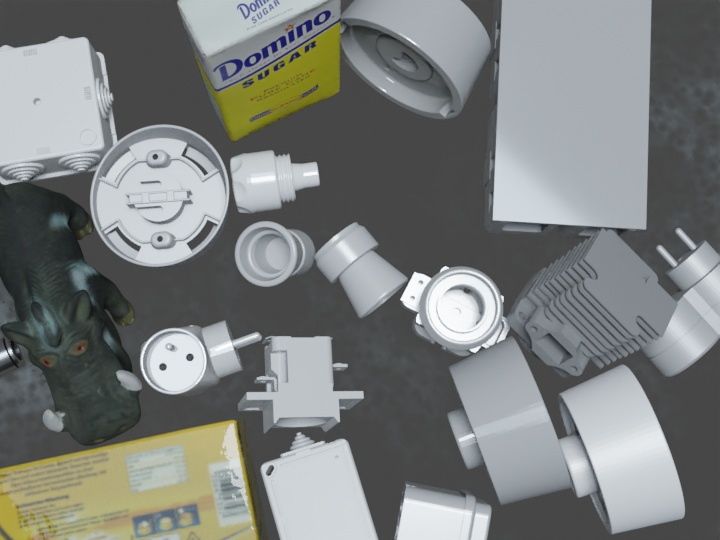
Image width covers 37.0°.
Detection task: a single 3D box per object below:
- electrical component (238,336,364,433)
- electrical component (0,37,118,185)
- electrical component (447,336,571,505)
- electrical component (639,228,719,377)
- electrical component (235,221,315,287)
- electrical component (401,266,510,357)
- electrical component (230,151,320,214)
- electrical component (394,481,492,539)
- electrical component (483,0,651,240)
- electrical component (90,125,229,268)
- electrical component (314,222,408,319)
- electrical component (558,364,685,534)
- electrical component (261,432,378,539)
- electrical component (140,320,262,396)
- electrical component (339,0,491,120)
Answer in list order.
[{"bbox_3d":[-0.042,0.079,0.748,0.081,0.042,0.063,1,71,-15],"label":"electrical component"},{"bbox_3d":[-0.226,-0.114,0.771,0.100,0.048,0.099,-10,83,-3],"label":"electrical component"},{"bbox_3d":[0.093,0.105,0.724,0.060,0.108,0.108,-21,84,2],"label":"electrical component"},{"bbox_3d":[0.244,0.004,0.766,0.138,0.052,0.073,-41,85,-6],"label":"electrical component"},{"bbox_3d":[-0.056,-0.012,0.754,0.044,0.065,0.044,0,92,14],"label":"electrical component"},{"bbox_3d":[0.069,0.028,0.756,0.078,0.057,0.058,28,83,2],"label":"electrical component"},{"bbox_3d":[-0.061,-0.065,0.772,0.062,0.043,0.043,-8,83,-4],"label":"electrical component"},{"bbox_3d":[0.049,0.203,0.723,0.057,0.078,0.113,11,82,3],"label":"electrical component"},{"bbox_3d":[0.148,-0.119,0.776,0.105,0.060,0.186,4,82,-1],"label":"electrical component"},{"bbox_3d":[-0.139,-0.049,0.757,0.099,0.064,0.099,0,83,-2],"label":"electrical component"},{"bbox_3d":[0.000,0.000,0.764,0.045,0.045,0.055,-39,85,-6],"label":"electrical component"},{"bbox_3d":[0.167,0.124,0.724,0.060,0.108,0.108,-19,83,2],"label":"electrical component"},{"bbox_3d":[-0.028,0.159,0.738,0.062,0.061,0.096,-17,76,-3],"label":"electrical component"},{"bbox_3d":[-0.105,0.058,0.738,0.079,0.077,0.043,-20,83,-4],"label":"electrical component"},{"bbox_3d":[0.041,-0.164,0.758,0.108,0.108,0.060,33,77,3],"label":"electrical component"}]
